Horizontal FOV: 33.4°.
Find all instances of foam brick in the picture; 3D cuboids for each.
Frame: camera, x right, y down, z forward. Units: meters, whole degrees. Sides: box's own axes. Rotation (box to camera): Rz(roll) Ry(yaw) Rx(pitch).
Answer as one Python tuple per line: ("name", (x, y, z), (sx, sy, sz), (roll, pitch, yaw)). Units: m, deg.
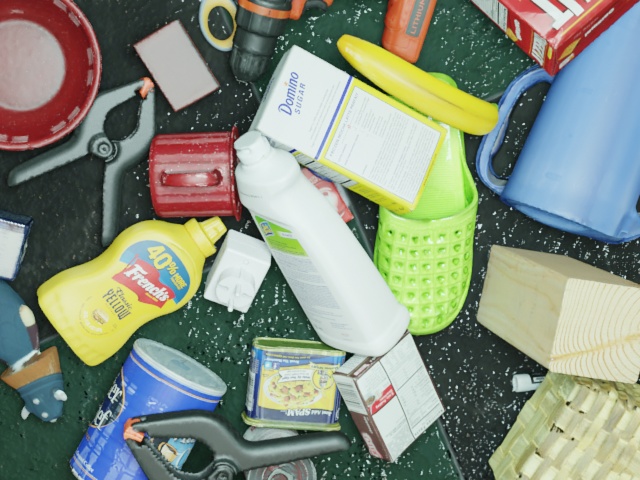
("foam brick", (-0.141, -0.169, 1.044), (0.051, 0.053, 0.078), (-33, 101, -4))

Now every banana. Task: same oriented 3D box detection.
("banana", (0.105, -0.143, 1.040), (0.197, 0.070, 0.037), (22, 106, -27))

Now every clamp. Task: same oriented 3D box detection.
("clamp", (-0.209, -0.080, 1.053), (0.171, 0.039, 0.120), (-46, 113, 1))
("clamp", (-0.093, 0.229, 1.011), (0.210, 0.036, 0.164), (20, 94, -12))

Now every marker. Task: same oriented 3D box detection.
("marker", (0.272, 0.153, 1.174), (0.121, 0.020, 0.020), (-3, 98, -9))

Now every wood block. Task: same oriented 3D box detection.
("wood block", (0.237, 0.068, 1.061), (0.090, 0.206, 0.090), (9, 97, -11))

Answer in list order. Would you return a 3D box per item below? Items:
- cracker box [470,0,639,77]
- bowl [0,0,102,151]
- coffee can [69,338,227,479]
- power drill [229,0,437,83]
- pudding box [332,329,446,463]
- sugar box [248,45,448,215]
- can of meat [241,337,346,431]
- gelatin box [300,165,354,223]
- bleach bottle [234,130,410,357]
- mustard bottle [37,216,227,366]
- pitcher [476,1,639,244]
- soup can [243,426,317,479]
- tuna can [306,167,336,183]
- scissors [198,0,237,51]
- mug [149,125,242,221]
("cracker box", (0.210, -0.292, 1.031), (0.164, 0.072, 0.214), (-41, 72, -2))
("bowl", (-0.289, -0.167, 1.017), (0.162, 0.055, 0.162), (-1, 98, -9))
("coffee can", (-0.171, 0.183, 1.061), (0.102, 0.103, 0.140), (29, 92, -12))
("power drill", (0.013, -0.228, 1.040), (0.187, 0.057, 0.185), (8, 117, -20))
("pudding box", (0.073, 0.159, 1.107), (0.089, 0.039, 0.113), (-38, 117, -30))
("sugar box", (0.027, -0.103, 1.025), (0.176, 0.048, 0.093), (27, 77, -14))
("can of meat", (-0.026, 0.149, 1.105), (0.102, 0.057, 0.084), (5, 95, -11))
("gelatin box", (-0.021, -0.031, 1.093), (0.089, 0.030, 0.073), (-32, 102, -4))
("bleach bottle", (-0.007, 0.001, 1.025), (0.068, 0.103, 0.250), (-50, 128, -29))
("mustard bottle", (-0.177, 0.036, 1.062), (0.191, 0.058, 0.096), (-34, 114, -4))
("pitcher", (0.276, -0.128, 1.089), (0.149, 0.145, 0.243), (21, 90, -24))
("soup can", (-0.045, 0.227, 1.089), (0.068, 0.102, 0.068), (-1, 98, -9))
("tuna can", (0.018, -0.102, 1.071), (0.086, 0.034, 0.086), (8, 73, -26))
("scissors", (-0.117, -0.272, 1.051), (0.096, 0.016, 0.201), (-44, 102, -2))
("mug", (-0.120, -0.062, 1.029), (0.081, 0.117, 0.093), (-2, 100, 1))
